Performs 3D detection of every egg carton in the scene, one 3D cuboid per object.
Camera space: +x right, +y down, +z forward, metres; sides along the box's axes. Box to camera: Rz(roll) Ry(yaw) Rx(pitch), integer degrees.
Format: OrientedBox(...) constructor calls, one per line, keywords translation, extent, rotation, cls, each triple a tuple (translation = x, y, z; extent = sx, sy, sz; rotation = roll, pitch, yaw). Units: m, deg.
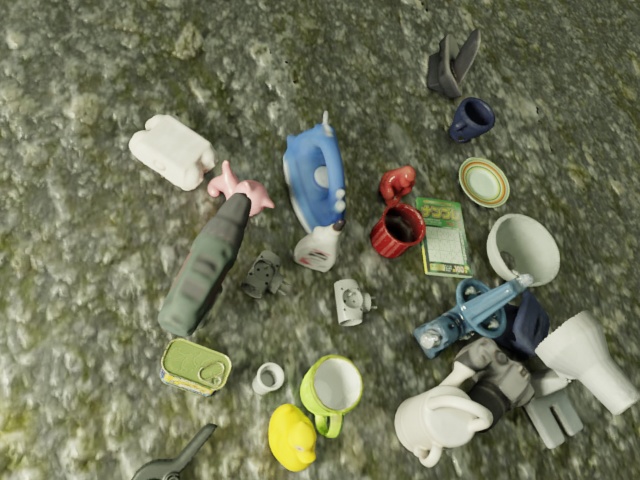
OrientedBox(translation=(-0.270, -0.162, 1.059), extent=(0.150, 0.069, 0.107), rotation=(33, 58, -2), cls="egg carton")

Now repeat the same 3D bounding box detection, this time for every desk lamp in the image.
OrientedBox(translation=(0.462, 0.253, 1.044), extent=(0.118, 0.213, 0.203), rotation=(-19, 73, -27), cls="desk lamp")

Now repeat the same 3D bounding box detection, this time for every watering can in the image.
OrientedBox(translation=(0.208, 0.284, 0.945), extent=(0.101, 0.194, 0.173), rotation=(11, 62, -15), cls="watering can")

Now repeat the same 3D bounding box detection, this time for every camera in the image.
OrientedBox(translation=(0.307, 0.269, 1.044), extent=(0.143, 0.100, 0.137), rotation=(47, 59, 7), cls="camera")

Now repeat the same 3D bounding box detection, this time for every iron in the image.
OrientedBox(translation=(0.014, -0.113, 1.099), extent=(0.119, 0.141, 0.258), rotation=(-4, 67, -22), cls="iron")

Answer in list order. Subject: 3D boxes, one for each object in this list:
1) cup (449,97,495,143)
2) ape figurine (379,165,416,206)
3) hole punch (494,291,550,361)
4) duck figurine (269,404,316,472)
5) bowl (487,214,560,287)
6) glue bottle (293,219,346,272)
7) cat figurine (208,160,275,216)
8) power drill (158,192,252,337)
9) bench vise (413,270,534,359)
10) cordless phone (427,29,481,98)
OrientedBox(translation=(0.334, -0.262, 1.321), extent=(0.118, 0.095, 0.091), rotation=(-33, 80, -30), cls="cup")
OrientedBox(translation=(0.167, -0.121, 1.191), extent=(0.078, 0.092, 0.076), rotation=(-4, 66, -22), cls="ape figurine")
OrientedBox(translation=(0.413, 0.170, 1.139), extent=(0.101, 0.091, 0.109), rotation=(32, 58, -3), cls="hole punch")
OrientedBox(translation=(-0.035, 0.308, 0.905), extent=(0.078, 0.086, 0.104), rotation=(-11, 69, -25), cls="duck figurine")
OrientedBox(translation=(0.419, 0.032, 1.219), extent=(0.168, 0.074, 0.167), rotation=(9, 62, -16), cls="bowl")
OrientedBox(translation=(0.009, 0.004, 1.021), extent=(0.078, 0.173, 0.037), rotation=(16, 60, -12), cls="glue bottle")
OrientedBox(translation=(-0.142, -0.089, 1.043), extent=(0.067, 0.117, 0.127), rotation=(-31, 78, -30), cls="cat figurine")
OrientedBox(translation=(-0.183, 0.055, 0.903), extent=(0.076, 0.208, 0.230), rotation=(26, 59, -6), cls="power drill")
OrientedBox(translation=(0.283, 0.140, 1.029), extent=(0.121, 0.219, 0.208), rotation=(43, 58, 4), cls="bench vise")
OrientedBox(translation=(0.336, -0.446, 1.360), extent=(0.094, 0.185, 0.147), rotation=(11, 62, -15), cls="cordless phone")
